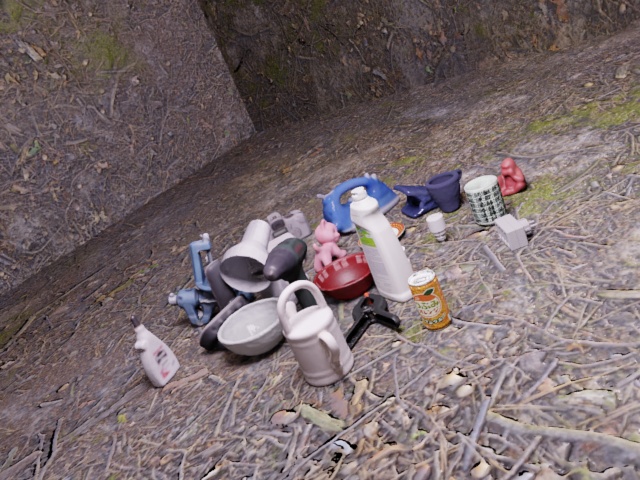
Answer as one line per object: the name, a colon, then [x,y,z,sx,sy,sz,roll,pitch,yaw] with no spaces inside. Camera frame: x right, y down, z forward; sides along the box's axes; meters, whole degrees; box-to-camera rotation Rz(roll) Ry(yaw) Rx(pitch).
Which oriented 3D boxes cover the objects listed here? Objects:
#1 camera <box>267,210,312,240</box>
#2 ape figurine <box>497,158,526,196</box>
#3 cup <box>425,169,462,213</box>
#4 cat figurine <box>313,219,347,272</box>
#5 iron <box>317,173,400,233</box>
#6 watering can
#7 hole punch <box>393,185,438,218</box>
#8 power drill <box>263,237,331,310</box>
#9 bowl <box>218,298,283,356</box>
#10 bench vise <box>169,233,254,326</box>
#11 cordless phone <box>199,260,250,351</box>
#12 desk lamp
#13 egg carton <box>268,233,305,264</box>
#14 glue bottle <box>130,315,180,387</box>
camera: [-0.117,-0.047,1.805,0.143,0.101,0.136,-27,21,-8]
ape figurine: [0.486,-0.165,1.462,0.076,0.092,0.077,-31,22,-19]
cup: [0.344,-0.129,1.522,0.118,0.095,0.091,-34,23,-26]
cat figurine: [0.014,0.005,1.513,0.067,0.118,0.128,-10,24,31]
iron: [0.111,-0.123,1.689,0.259,0.142,0.118,-30,22,-17]
watering can: [-0.022,0.163,1.058,0.172,0.194,0.101,-4,29,42]
hole punch: [0.270,-0.126,1.599,0.101,0.091,0.108,-27,21,-9]
power drill: [-0.049,0.096,1.229,0.075,0.209,0.229,-19,21,12]
bowl: [-0.134,0.202,1.253,0.167,0.075,0.167,-20,21,8]
bench vise: [-0.299,0.104,1.461,0.207,0.220,0.121,-28,21,-12]
cordless phone: [-0.242,0.152,1.333,0.093,0.185,0.148,-7,26,37]
desk lamp: [-0.135,0.070,1.377,0.117,0.214,0.203,-15,22,22]
egg carton: [-0.100,0.036,1.629,0.107,0.069,0.150,-28,21,-11]
glue bottle: [-0.379,0.241,1.280,0.037,0.173,0.078,-13,23,26]
